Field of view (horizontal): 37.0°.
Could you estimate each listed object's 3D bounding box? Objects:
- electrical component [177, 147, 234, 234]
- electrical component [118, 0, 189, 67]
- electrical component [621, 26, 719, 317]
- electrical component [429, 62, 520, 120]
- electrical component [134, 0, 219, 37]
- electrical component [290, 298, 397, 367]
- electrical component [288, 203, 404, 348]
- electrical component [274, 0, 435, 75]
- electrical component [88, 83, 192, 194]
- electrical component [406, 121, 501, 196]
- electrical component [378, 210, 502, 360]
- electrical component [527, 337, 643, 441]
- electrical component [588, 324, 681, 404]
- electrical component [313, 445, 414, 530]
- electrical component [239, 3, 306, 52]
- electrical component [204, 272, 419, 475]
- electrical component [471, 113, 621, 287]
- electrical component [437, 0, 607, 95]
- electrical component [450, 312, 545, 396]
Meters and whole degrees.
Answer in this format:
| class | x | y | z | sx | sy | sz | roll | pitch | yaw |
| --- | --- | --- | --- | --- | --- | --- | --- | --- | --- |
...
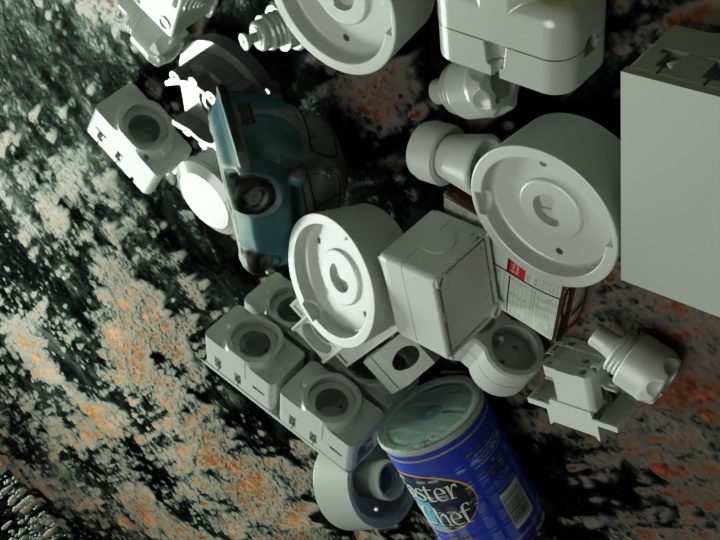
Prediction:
| class | x | y | z | sx | sy | sz | roll | pitch | yaw |
| --- | --- | --- | --- | --- | --- | --- | --- | --- | --- |
| electrical component | -0.126 | -0.077 | 0.993 | 0.080 | 0.051 | 0.080 | 32 | 146 | 25 |
| electrical component | -0.179 | -0.208 | 0.916 | 0.062 | 0.043 | 0.043 | 47 | 150 | 3 |
| electrical component | 0.201 | -0.052 | 0.602 | 0.089 | 0.062 | 0.150 | 24 | 142 | 34 |
| electrical component | 0.072 | -0.120 | 0.704 | 0.062 | 0.043 | 0.043 | 3 | 128 | 52 |
| electrical component | -0.152 | -0.243 | 0.836 | 0.099 | 0.048 | 0.099 | 45 | 149 | 4 |
| electrical component | -0.006 | 0.032 | 0.957 | 0.078 | 0.063 | 0.121 | 47 | 150 | 0 |
| electrical component | 0.000 | 0.000 | 0.834 | 0.108 | 0.060 | 0.108 | 30 | 130 | 43 |
| electrical component | -0.001 | -0.189 | 0.698 | 0.108 | 0.060 | 0.108 | 32 | 146 | 25 |
| electrical component | -0.213 | -0.129 | 1.043 | 0.089 | 0.050 | 0.056 | 48 | 150 | -2 |
| electrical component | 0.066 | -0.079 | 0.756 | 0.055 | 0.045 | 0.045 | 21 | 141 | 38 |
| electrical component | 0.058 | 0.014 | 0.781 | 0.061 | 0.062 | 0.096 | 26 | 144 | 37 |
| electrical component | 0.171 | 0.088 | 0.823 | 0.081 | 0.042 | 0.063 | 15 | 133 | 42 |
| electrical component | 0.193 | 0.063 | 0.764 | 0.062 | 0.043 | 0.043 | 36 | 148 | 21 |
| electrical component | 0.012 | 0.215 | 1.107 | 0.060 | 0.108 | 0.108 | -9 | 119 | 48 |
| electrical component | -0.050 | -0.175 | 0.764 | 0.040 | 0.078 | 0.040 | 45 | 150 | 34 |
| electrical component | -0.047 | 0.093 | 1.038 | 0.186 | 0.105 | 0.060 | 35 | 147 | 20 |
| electrical component | 0.133 | -0.050 | 0.691 | 0.108 | 0.060 | 0.108 | 32 | 146 | 24 |
| electrical component | 0.094 | -0.150 | 0.630 | 0.095 | 0.054 | 0.059 | 27 | 144 | 31 |
| electrical component | 0.081 | 0.050 | 0.880 | 0.138 | 0.052 | 0.073 | 42 | 149 | 10 |
